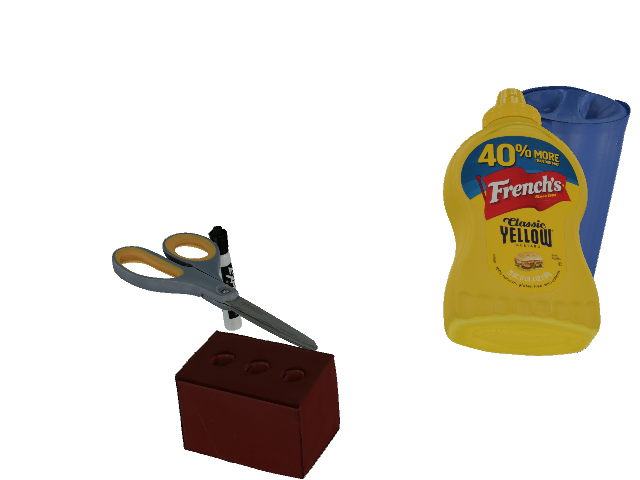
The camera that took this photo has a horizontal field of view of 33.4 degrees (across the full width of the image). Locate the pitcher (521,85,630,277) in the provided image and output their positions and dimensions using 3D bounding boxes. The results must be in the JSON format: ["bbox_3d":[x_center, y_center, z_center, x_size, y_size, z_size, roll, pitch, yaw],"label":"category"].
[{"bbox_3d":[0.280,-0.053,1.281,0.149,0.243,0.145,2,26,1],"label":"pitcher"}]

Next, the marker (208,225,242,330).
[{"bbox_3d":[-0.099,0.040,1.116,0.020,0.121,0.020,-5,29,3],"label":"marker"}]

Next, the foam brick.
[{"bbox_3d":[-0.035,0.092,0.601,0.078,0.051,0.052,9,28,21],"label":"foam brick"}]

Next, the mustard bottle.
[{"bbox_3d":[0.131,-0.021,0.716,0.096,0.191,0.058,4,-30,-1],"label":"mustard bottle"}]

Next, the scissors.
[{"bbox_3d":[-0.071,0.034,0.845,0.202,0.016,0.096,17,31,22],"label":"scissors"}]
